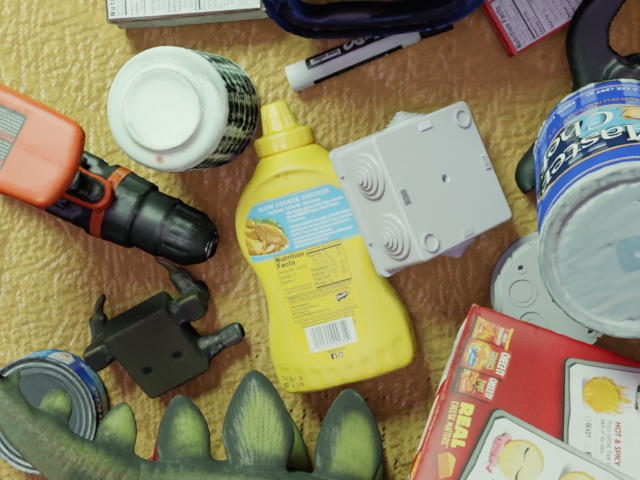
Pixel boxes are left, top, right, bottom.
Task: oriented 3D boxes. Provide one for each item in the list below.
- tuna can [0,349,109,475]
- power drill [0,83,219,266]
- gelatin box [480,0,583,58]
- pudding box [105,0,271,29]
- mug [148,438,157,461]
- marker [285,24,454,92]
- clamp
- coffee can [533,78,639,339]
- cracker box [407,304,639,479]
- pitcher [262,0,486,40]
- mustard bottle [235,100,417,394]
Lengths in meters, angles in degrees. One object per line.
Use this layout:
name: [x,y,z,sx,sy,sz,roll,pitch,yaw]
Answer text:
tuna can: [-0.197,0.123,0.768,0.086,0.033,0.086,1,96,8]
power drill: [-0.160,-0.039,0.670,0.184,0.187,0.057,22,83,7]
gelatin box: [0.144,-0.172,0.691,0.089,0.030,0.073,-30,93,10]
pudding box: [-0.089,-0.192,0.718,0.113,0.039,0.090,-2,95,10]
mug: [-0.105,0.183,0.738,0.093,0.081,0.117,3,97,7]
marker: [0.035,-0.130,0.716,0.121,0.020,0.020,-20,93,9]
clamp: [0.183,-0.098,0.677,0.120,0.039,0.171,-4,109,5]
coffee can: [0.176,-0.023,0.615,0.103,0.140,0.103,4,117,8]
cracker box: [0.161,0.153,0.630,0.214,0.072,0.164,19,63,7]
pitcher: [0.067,-0.202,0.620,0.243,0.149,0.145,0,90,5]
mustard bottle: [-0.005,0.001,0.716,0.096,0.058,0.191,-15,94,14]
